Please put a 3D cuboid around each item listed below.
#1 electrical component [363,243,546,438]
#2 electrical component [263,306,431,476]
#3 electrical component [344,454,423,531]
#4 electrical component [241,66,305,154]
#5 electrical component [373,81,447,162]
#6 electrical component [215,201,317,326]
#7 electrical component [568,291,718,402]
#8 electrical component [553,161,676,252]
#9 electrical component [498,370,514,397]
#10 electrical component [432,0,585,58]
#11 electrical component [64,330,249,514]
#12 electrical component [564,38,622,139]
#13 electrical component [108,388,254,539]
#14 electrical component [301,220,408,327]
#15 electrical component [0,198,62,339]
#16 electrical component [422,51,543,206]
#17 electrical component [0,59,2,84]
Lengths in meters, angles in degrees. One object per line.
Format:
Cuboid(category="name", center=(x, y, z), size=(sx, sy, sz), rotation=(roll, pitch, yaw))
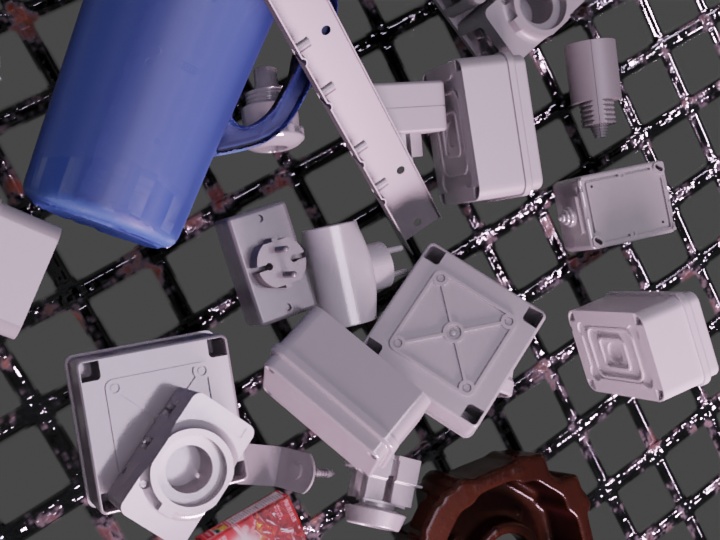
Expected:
Cuboid(category="electrical component", center=(0.069, 0.054, 0.830), size=(0.109, 0.056, 0.108), rotation=(33, 75, 7))
Cuboid(category="electrical component", center=(-0.013, 0.090, 0.785), size=(0.113, 0.078, 0.057), rotation=(39, 69, 9))
Cuboid(category="electrical component", center=(0.015, 0.170, 0.830), size=(0.066, 0.048, 0.055), rotation=(18, 74, -22))
Cuboid(category="electrical component", center=(-0.068, -0.120, 0.805), size=(0.048, 0.048, 0.062), rotation=(-4, 83, -23))
Cuboid(category="electrical component", center=(0.029, -0.106, 0.843), size=(0.066, 0.047, 0.076), rotation=(-7, 95, -23))
Cuboid(category="electrical component", center=(-0.063, -0.005, 0.785), size=(0.047, 0.076, 0.083), rotation=(-20, 96, -23))
Cuboid(category="electrical component", center=(0.233, 0.060, 0.890), size=(0.057, 0.113, 0.078), rotation=(-20, 96, -19))
Cuboid(category="electrical component", center=(0.208, -0.052, 0.915), size=(0.096, 0.061, 0.061), rotation=(-12, 92, -16))
Cuboid(category="electrical component", center=(0.108, 0.077, 0.876), size=(0.040, 0.040, 0.046), rotation=(17, 77, -22))
Cuboid(category="electrical component", center=(0.151, -0.265, 0.893), size=(0.186, 0.060, 0.105), rotation=(-44, 105, -18))
Cuboid(category="electrical component", center=(-0.143, 0.105, 0.758), size=(0.109, 0.056, 0.108), rotation=(-10, 92, -23))
Cuboid(category="electrical component", center=(0.201, -0.153, 0.921), size=(0.043, 0.043, 0.081), rotation=(-7, 91, -23))
Cuboid(category="electrical component", center=(-0.117, 0.128, 0.706), size=(0.050, 0.056, 0.089), rotation=(37, 75, -18))
Cuboid(category="electrical component", center=(0.000, 0.000, 0.829), size=(0.079, 0.044, 0.077), rotation=(-13, 94, -23))
Cuboid(category="electrical component", center=(-0.241, -0.003, 0.689), size=(0.057, 0.113, 0.078), rotation=(25, 79, -24))
Cuboid(category="electrical component", center=(0.097, -0.111, 0.856), size=(0.057, 0.078, 0.113), rotation=(-10, 92, -20))
Cuboid(category="electrical component", center=(-0.265, -0.137, 0.713), size=(0.048, 0.055, 0.066), rotation=(-41, 104, -19))
